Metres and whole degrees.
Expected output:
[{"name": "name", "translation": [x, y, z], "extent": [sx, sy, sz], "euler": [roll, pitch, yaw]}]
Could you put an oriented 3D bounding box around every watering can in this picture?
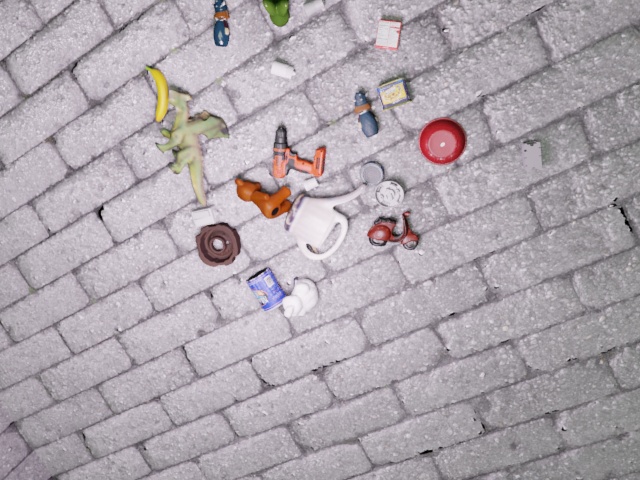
[{"name": "watering can", "translation": [0.006, -0.092, 1.826], "extent": [0.224, 0.105, 0.342], "euler": [29, 110, 3]}]

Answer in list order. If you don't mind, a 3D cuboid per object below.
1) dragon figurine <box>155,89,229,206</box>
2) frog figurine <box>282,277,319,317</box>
[{"name": "dragon figurine", "translation": [-0.440, -0.350, 1.856], "extent": [0.241, 0.123, 0.408], "euler": [-31, 98, 10]}, {"name": "frog figurine", "translation": [-0.071, 0.219, 1.900], "extent": [0.123, 0.162, 0.135], "euler": [16, 109, 5]}]
